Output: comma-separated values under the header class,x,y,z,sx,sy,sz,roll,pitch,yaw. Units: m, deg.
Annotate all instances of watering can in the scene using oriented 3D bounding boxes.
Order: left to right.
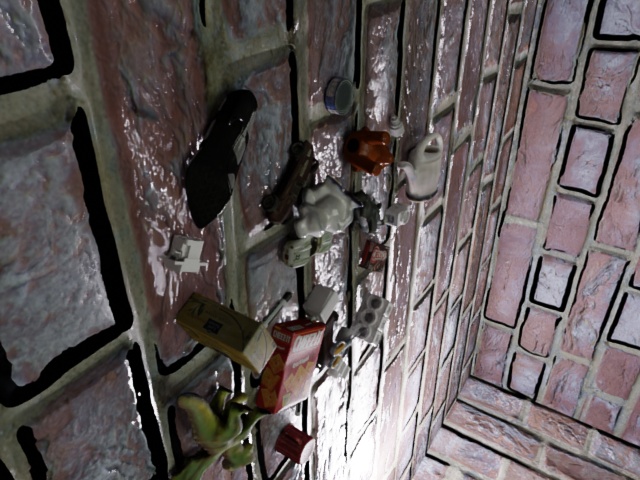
class,x,y,z,sx,sy,sz,roll,pitch,yaw
watering can,0.320,-0.221,1.673,0.353,0.104,0.219,-38,137,-47

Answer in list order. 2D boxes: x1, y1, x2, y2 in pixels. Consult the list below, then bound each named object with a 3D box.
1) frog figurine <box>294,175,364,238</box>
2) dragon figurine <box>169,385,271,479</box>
class,x,y,z,sx,sy,sz,roll,pitch,yaw
frog figurine,0.004,-0.061,1.221,0.160,0.124,0.135,-48,118,-8
dragon figurine,-0.238,0.436,1.090,0.244,0.123,0.404,-59,148,-6
